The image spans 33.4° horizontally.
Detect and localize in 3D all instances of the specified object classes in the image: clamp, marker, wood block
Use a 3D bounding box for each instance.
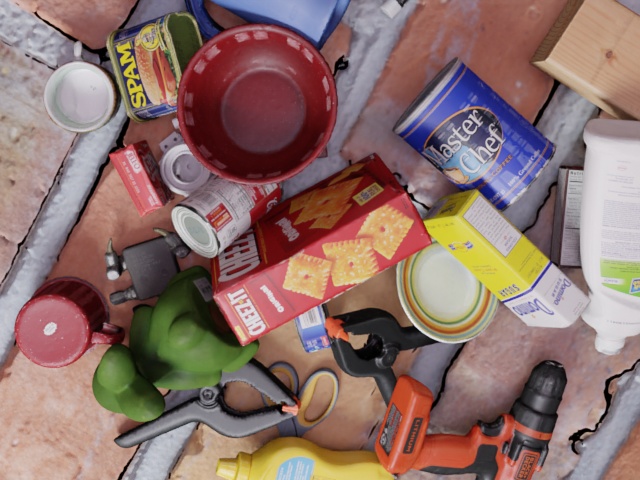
[{"bbox_3d":[-0.125,0.157,1.180,0.210,0.036,0.164,3,97,7],"label":"clamp"},{"bbox_3d":[0.113,-0.287,1.141,0.020,0.020,0.121,44,95,-5],"label":"marker"},{"bbox_3d":[0.065,0.128,1.150,0.171,0.039,0.120,17,98,-36],"label":"clamp"},{"bbox_3d":[0.338,-0.171,1.121,0.206,0.090,0.091,32,97,-4],"label":"wood block"}]

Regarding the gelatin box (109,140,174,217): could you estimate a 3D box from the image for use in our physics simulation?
[{"bbox_3d":[-0.187,-0.067,1.131,0.030,0.089,0.073,-25,97,3],"label":"gelatin box"}]

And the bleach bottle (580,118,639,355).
[{"bbox_3d":[0.310,0.004,1.110,0.102,0.068,0.251,6,116,9],"label":"bleach bottle"}]

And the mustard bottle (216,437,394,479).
[{"bbox_3d":[-0.020,0.268,1.176,0.191,0.058,0.096,13,106,-11],"label":"mustard bottle"}]

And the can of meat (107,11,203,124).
[{"bbox_3d":[-0.165,-0.181,1.115,0.084,0.057,0.102,-10,98,34],"label":"can of meat"}]

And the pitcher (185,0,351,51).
[{"bbox_3d":[-0.083,-0.286,1.092,0.243,0.145,0.149,26,76,0],"label":"pitcher"}]

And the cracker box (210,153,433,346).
[{"bbox_3d":[-0.007,0.001,1.099,0.214,0.164,0.072,-28,110,3],"label":"cracker box"}]

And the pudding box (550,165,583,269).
[{"bbox_3d":[0.303,-0.023,1.165,0.090,0.039,0.113,4,96,-1],"label":"pudding box"}]

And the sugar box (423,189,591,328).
[{"bbox_3d":[0.194,0.023,1.130,0.176,0.093,0.048,44,75,-11],"label":"sugar box"}]

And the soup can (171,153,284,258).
[{"bbox_3d":[-0.095,-0.037,1.105,0.102,0.069,0.068,-43,97,-31],"label":"soup can"}]

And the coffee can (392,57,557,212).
[{"bbox_3d":[0.161,-0.108,1.121,0.140,0.103,0.103,41,95,-5],"label":"coffee can"}]

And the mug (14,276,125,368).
[{"bbox_3d":[-0.269,0.094,1.154,0.117,0.081,0.093,16,96,-2],"label":"mug"}]

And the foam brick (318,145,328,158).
[{"bbox_3d":[-0.033,-0.111,1.146,0.078,0.051,0.053,-6,96,0],"label":"foam brick"}]

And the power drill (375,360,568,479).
[{"bbox_3d":[0.167,0.202,1.161,0.187,0.057,0.184,15,101,-17],"label":"power drill"}]

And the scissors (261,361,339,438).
[{"bbox_3d":[-0.052,0.224,1.206,0.096,0.016,0.202,32,96,-2],"label":"scissors"}]

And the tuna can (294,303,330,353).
[{"bbox_3d":[-0.010,0.078,1.152,0.034,0.086,0.086,-15,97,3],"label":"tuna can"}]

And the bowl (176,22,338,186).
[{"bbox_3d":[-0.061,-0.133,1.076,0.162,0.055,0.162,0,89,5],"label":"bowl"}]
